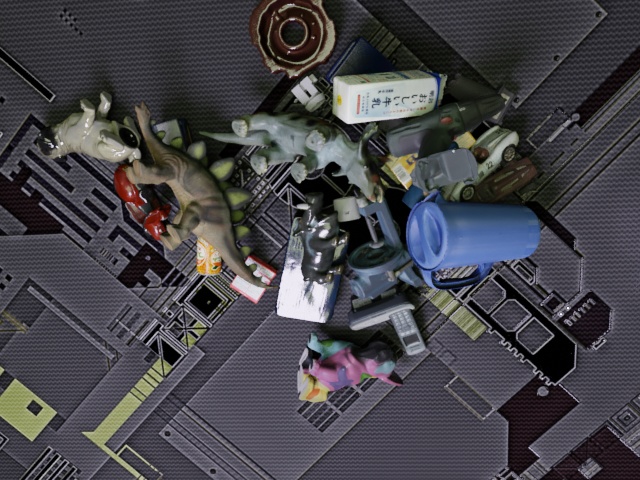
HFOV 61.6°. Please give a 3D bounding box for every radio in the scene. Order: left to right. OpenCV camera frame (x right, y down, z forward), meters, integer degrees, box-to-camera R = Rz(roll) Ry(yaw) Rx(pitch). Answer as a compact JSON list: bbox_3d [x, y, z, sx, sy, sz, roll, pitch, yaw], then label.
[{"bbox_3d":[-0.015,0.062,1.181,0.131,0.073,0.229,12,104,1],"label":"radio"}]

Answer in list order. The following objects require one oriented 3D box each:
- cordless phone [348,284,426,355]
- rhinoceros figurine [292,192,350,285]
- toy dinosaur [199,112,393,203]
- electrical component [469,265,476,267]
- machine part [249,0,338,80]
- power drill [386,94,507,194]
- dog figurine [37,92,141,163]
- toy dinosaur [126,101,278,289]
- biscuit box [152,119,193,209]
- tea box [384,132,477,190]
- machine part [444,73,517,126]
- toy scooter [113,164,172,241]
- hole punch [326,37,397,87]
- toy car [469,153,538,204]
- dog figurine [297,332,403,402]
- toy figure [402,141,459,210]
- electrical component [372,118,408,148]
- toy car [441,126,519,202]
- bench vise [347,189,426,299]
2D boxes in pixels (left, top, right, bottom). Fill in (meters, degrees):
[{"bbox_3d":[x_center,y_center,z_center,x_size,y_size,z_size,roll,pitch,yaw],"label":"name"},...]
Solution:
[{"bbox_3d":[0.152,0.196,1.200,0.147,0.089,0.184,-22,118,9],"label":"cordless phone"},{"bbox_3d":[-0.002,-0.003,1.090,0.112,0.073,0.190,11,112,25],"label":"rhinoceros figurine"},{"bbox_3d":[-0.039,-0.202,1.088,0.405,0.192,0.131,25,120,27],"label":"toy dinosaur"},{"bbox_3d":[0.333,0.010,1.155,0.102,0.045,0.078,-28,112,11],"label":"electrical component"},{"bbox_3d":[-0.053,-0.417,1.087,0.179,0.056,0.179,1,102,6],"label":"machine part"},{"bbox_3d":[0.234,-0.183,0.972,0.232,0.207,0.085,-14,132,18],"label":"power drill"},{"bbox_3d":[-0.499,-0.202,1.161,0.190,0.121,0.172,-31,95,25],"label":"dog figurine"},{"bbox_3d":[-0.235,-0.064,1.093,0.198,0.105,0.470,-35,113,-29],"label":"toy dinosaur"},{"bbox_3d":[-0.294,-0.157,1.160,0.059,0.063,0.202,-14,101,7],"label":"biscuit box"},{"bbox_3d":[0.222,-0.185,1.108,0.169,0.068,0.098,-38,98,10],"label":"tea box"},{"bbox_3d":[0.324,-0.292,1.092,0.139,0.039,0.084,23,112,-4],"label":"machine part"},{"bbox_3d":[-0.372,-0.084,1.149,0.075,0.135,0.183,-32,104,-29],"label":"toy scooter"},{"bbox_3d":[0.084,-0.332,1.080,0.116,0.092,0.142,36,99,-7],"label":"hole punch"},{"bbox_3d":[0.354,-0.102,1.118,0.202,0.053,0.089,-32,84,12],"label":"toy car"},{"bbox_3d":[0.071,0.292,1.205,0.219,0.108,0.191,10,126,-10],"label":"dog figurine"},{"bbox_3d":[0.225,-0.123,1.056,0.057,0.064,0.154,32,102,-42],"label":"toy figure"},{"bbox_3d":[0.151,-0.242,1.125,0.063,0.021,0.094,30,103,-1],"label":"electrical component"},{"bbox_3d":[0.314,-0.150,1.084,0.202,0.074,0.056,-42,126,-4],"label":"toy car"},{"bbox_3d":[0.142,0.005,1.105,0.224,0.129,0.240,-27,114,-7],"label":"bench vise"}]
